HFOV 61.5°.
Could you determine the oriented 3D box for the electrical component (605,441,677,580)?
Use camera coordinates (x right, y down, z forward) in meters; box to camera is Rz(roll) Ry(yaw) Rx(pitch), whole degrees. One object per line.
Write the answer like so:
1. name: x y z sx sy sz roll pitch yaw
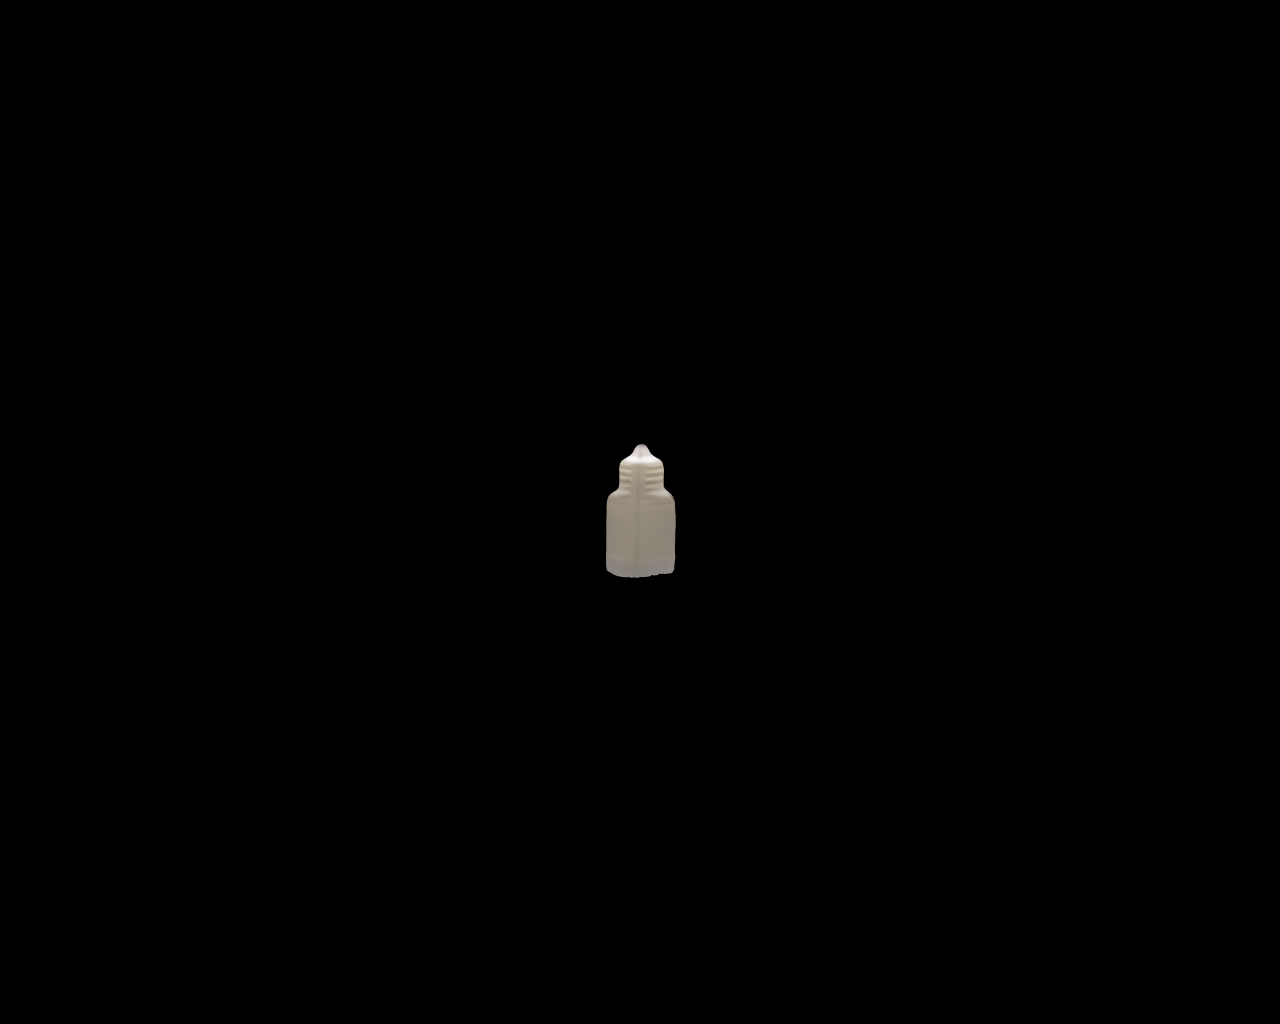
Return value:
1. electrical component: 0.001 -0.003 0.650 0.043 0.080 0.043 0 8 0
